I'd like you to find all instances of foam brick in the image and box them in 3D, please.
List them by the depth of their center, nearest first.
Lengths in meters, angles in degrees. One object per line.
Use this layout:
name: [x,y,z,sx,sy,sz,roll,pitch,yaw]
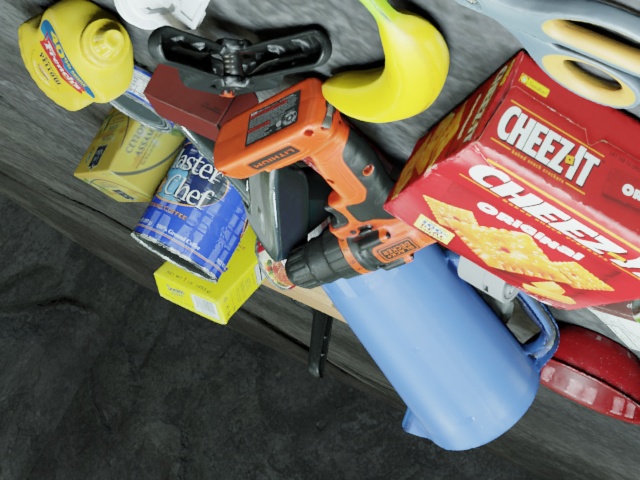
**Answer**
foam brick: [-0.102,-0.123,0.917,0.078,0.053,0.051,26,169,15]

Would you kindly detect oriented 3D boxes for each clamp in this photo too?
clamp: [-0.071,-0.127,0.763,0.120,0.039,0.172,6,176,-17]
clamp: [0.028,0.068,1.349,0.036,0.164,0.210,73,171,-45]

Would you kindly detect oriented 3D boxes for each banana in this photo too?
banana: [0.043,-0.107,0.677,0.069,0.037,0.198,47,168,2]

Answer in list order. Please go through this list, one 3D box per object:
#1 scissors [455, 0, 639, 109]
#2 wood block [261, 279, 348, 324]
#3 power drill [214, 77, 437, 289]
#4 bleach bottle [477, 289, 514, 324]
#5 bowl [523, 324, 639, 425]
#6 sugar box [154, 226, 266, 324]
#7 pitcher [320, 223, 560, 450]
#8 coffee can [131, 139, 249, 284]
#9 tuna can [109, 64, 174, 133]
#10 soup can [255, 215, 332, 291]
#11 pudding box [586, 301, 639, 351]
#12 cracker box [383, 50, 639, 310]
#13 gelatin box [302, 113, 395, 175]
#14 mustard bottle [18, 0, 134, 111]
scissors: [0.090,-0.116,0.554,0.202,0.016,0.096,24,168,24]
wood block: [-0.033,0.019,1.308,0.206,0.090,0.090,22,169,30]
power drill: [0.003,-0.036,0.856,0.185,0.057,0.187,-25,135,30]
bleach bottle: [0.086,0.032,1.144,0.251,0.068,0.102,21,165,25]
bowl: [0.282,0.133,1.123,0.162,0.055,0.162,28,169,5]
sugar box: [-0.092,0.009,1.190,0.093,0.176,0.048,22,144,27]
pitcher: [0.106,0.071,1.024,0.145,0.149,0.242,-3,131,54]
coffee can: [-0.116,-0.041,1.102,0.103,0.140,0.103,28,170,5]
tuna can: [-0.178,-0.144,1.069,0.086,0.033,0.086,28,169,5]
soup can: [-0.007,0.001,1.092,0.102,0.068,0.068,-28,134,29]
pudding box: [0.285,0.070,0.867,0.090,0.039,0.114,36,169,-39]
cracker box: [0.147,-0.024,0.691,0.164,0.072,0.214,29,169,-5]
gelatin box: [0.009,-0.078,0.902,0.073,0.030,0.089,17,165,45]
mustard bottle: [-0.212,-0.168,0.954,0.192,0.058,0.096,5,127,62]
